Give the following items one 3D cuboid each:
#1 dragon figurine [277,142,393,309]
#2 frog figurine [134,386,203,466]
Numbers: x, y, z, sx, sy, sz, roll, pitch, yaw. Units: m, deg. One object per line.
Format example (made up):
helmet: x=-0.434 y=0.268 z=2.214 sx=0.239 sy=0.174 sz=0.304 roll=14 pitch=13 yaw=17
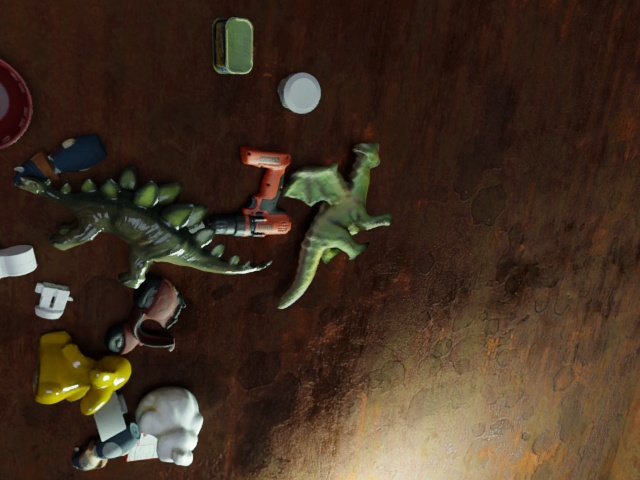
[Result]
dragon figurine: x=0.003 y=-0.056 z=1.119 sx=0.413 sy=0.239 sz=0.123 roll=-44 pitch=28 yaw=-11
frog figurine: x=-0.312 y=0.386 z=1.076 sx=0.136 sy=0.122 sz=0.161 roll=29 pitch=3 yaw=-31
